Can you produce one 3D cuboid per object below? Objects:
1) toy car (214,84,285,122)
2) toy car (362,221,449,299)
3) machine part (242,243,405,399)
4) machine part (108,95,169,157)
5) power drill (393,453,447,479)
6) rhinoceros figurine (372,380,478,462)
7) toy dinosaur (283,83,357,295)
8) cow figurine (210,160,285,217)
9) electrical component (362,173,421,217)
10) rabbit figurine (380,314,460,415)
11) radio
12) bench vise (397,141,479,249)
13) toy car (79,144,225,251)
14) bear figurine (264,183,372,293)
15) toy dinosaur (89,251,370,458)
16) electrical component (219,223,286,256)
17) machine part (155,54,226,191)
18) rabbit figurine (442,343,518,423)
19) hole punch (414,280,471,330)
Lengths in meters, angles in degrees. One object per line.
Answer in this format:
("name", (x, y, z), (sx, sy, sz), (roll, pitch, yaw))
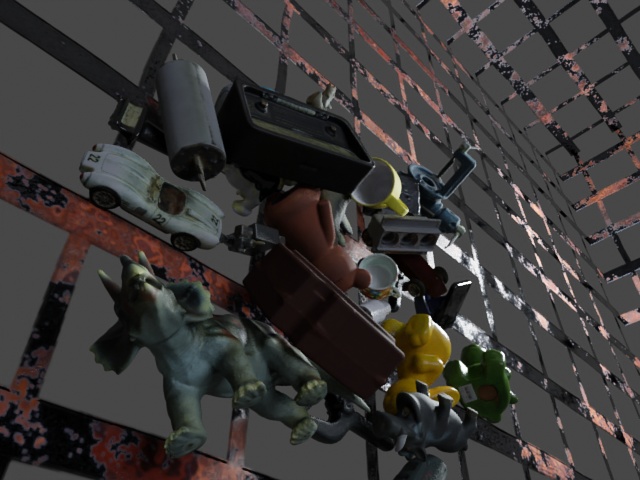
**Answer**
("toy car", (-0.127, -0.226, 0.930), (0.103, 0.109, 0.162), (30, 29, -8))
("toy car", (0.166, 0.037, 1.055), (0.089, 0.053, 0.202), (-21, 63, -40))
("machine part", (0.005, 0.103, 0.718), (0.200, 0.087, 0.202), (44, -2, -27))
("machine part", (-0.236, -0.150, 0.778), (0.138, 0.039, 0.084), (30, 32, -32))
("power drill", (0.155, 0.431, 0.750), (0.207, 0.086, 0.232), (49, 30, 3))
("rhinoceros figurine", (0.154, 0.275, 0.806), (0.190, 0.073, 0.112), (24, 89, -37))
("toy dinosaur", (0.018, -0.115, 1.021), (0.198, 0.105, 0.471), (33, 49, -38))
("cow figurine", (-0.132, -0.128, 0.837), (0.167, 0.098, 0.068), (52, 38, -8))
("electrical component", (0.156, -0.084, 1.163), (0.115, 0.058, 0.134), (15, 57, -9))
("rabbit figurine", (0.156, 0.234, 0.910), (0.162, 0.122, 0.173), (49, 46, -28))
("radio", (-0.038, -0.154, 0.820), (0.229, 0.073, 0.131), (12, 41, -37))
("bench vise", (0.288, -0.119, 1.267), (0.224, 0.240, 0.129), (47, 33, 16))
("toy car", (-0.214, -0.053, 0.700), (0.201, 0.056, 0.073), (34, 39, -32))
("bear figurine", (-0.003, 0.000, 0.877), (0.195, 0.120, 0.132), (52, 22, -18))
("toy dinosaur", (-0.098, 0.138, 0.632), (0.404, 0.131, 0.192), (32, 16, -53))
("electrical component", (-0.094, 0.006, 0.786), (0.102, 0.078, 0.045), (24, 52, -55))
("machine part", (-0.183, -0.169, 0.756), (0.079, 0.079, 0.243), (15, 46, -46))
("rabbit figurine", (0.335, 0.275, 1.084), (0.159, 0.121, 0.170), (57, 17, -6))
("hole punch", (0.243, 0.124, 1.118), (0.092, 0.115, 0.142), (23, 12, 27))
